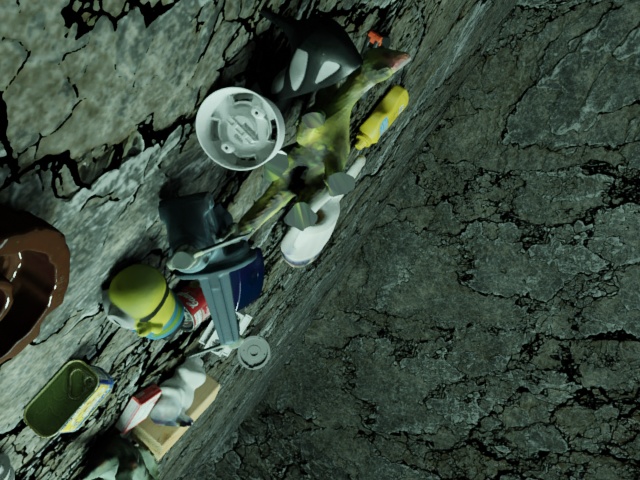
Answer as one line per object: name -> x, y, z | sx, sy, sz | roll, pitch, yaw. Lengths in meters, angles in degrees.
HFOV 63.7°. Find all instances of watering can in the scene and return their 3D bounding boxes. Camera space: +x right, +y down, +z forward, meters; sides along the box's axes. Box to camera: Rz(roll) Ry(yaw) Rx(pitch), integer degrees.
watering can -> 0.004, -0.065, 1.300 | 0.354, 0.104, 0.219 | -47, 169, -40

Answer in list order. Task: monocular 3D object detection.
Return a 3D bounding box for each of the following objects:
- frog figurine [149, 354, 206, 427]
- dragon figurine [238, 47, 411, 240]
frog figurine -> -0.330, 0.344, 1.191 | 0.135, 0.122, 0.162 | 62, 27, -69
dragon figurine -> -0.018, -0.149, 0.817 | 0.404, 0.121, 0.249 | -38, -156, 36
